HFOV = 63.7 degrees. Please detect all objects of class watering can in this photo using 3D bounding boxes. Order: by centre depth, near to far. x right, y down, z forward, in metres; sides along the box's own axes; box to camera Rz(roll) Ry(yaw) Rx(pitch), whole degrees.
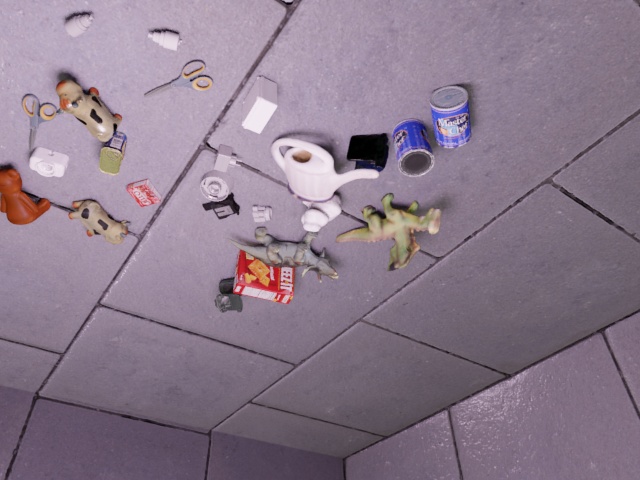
[{"bbox_3d":[0.008,-0.189,1.523,0.349,0.106,0.219,23,149,17],"label":"watering can"}]

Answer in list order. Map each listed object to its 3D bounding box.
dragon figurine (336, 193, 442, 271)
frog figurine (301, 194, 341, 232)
[{"bbox_3d":[0.227,-0.008,1.699,0.405,0.249,0.121,-34,134,28],"label":"dragon figurine"},{"bbox_3d":[0.005,-0.084,1.659,0.137,0.163,0.120,-17,137,16],"label":"frog figurine"}]
